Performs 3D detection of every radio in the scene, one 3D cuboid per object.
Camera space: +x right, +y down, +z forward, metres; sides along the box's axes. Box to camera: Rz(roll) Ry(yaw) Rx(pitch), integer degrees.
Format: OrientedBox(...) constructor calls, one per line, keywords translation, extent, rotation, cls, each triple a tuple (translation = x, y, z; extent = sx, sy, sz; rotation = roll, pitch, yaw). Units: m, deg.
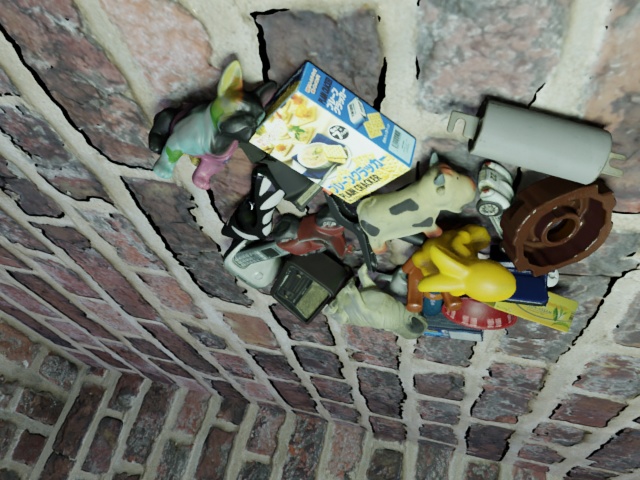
OrientedBox(translation=(-0.032, 0.104, 1.258), extent=(0.131, 0.073, 0.229), rotation=(38, 148, 3), cls="radio")

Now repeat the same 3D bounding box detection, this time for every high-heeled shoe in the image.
OrientedBox(translation=(-0.145, -0.067, 1.048), extent=(0.249, 0.086, 0.145), rotation=(-26, 150, 30), cls="high-heeled shoe")

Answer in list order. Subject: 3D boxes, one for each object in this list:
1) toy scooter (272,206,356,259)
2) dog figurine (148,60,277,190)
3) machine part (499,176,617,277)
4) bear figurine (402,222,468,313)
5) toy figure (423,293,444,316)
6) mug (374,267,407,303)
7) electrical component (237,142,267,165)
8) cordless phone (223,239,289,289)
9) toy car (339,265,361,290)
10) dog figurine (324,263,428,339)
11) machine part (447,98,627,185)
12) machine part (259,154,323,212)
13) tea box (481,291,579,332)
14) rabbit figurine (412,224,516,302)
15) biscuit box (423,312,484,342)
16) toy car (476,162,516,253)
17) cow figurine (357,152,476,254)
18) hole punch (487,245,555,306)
OrientedBox(translation=(-0.002, -0.003, 1.118), extent=(0.184, 0.075, 0.135), rotation=(-15, 139, 37), cls="toy scooter")
OrientedBox(translation=(-0.168, -0.193, 0.848), extent=(0.108, 0.192, 0.219), rotation=(22, 124, -41), cls="dog figurine")
OrientedBox(translation=(0.361, -0.025, 0.825), extent=(0.179, 0.056, 0.179), rotation=(-10, 133, -11), cls="machine part")
OrientedBox(translation=(0.228, 0.052, 1.041), extent=(0.120, 0.132, 0.195), rotation=(-2, 156, -1), cls="bear figurine")
OrientedBox(translation=(0.255, 0.119, 1.210), extent=(0.058, 0.064, 0.154), rotation=(46, 159, 30), cls="toy figure")
OrientedBox(translation=(0.177, 0.102, 1.211), extent=(0.110, 0.081, 0.107), rotation=(23, 142, 6), cls="mug")
OrientedBox(translation=(-0.112, -0.159, 0.954), extent=(0.094, 0.021, 0.063), rotation=(2, 149, 23), cls="electrical component")
OrientedBox(translation=(-0.118, 0.042, 1.252), extent=(0.184, 0.089, 0.146), rotation=(-13, 139, 36), cls="cordless phone")
OrientedBox(translation=(0.052, 0.123, 1.328), extent=(0.089, 0.053, 0.202), rotation=(18, 147, 8), cls="toy car")
OrientedBox(translation=(0.119, 0.166, 1.166), extent=(0.190, 0.121, 0.172), rotation=(42, 144, 3), cls="dog figurine")
OrientedBox(translation=(0.294, -0.134, 0.729), extent=(0.243, 0.079, 0.079), rotation=(16, 151, 3), cls="machine part")
OrientedBox(translation=(-0.046, -0.112, 0.948), extent=(0.138, 0.084, 0.039), rotation=(44, -179, -45), cls="machine part")
OrientedBox(translation=(0.409, 0.120, 1.073), extent=(0.170, 0.068, 0.098), rotation=(20, -177, -10), cls="tea box")
OrientedBox(translation=(0.241, 0.043, 0.885), extent=(0.162, 0.121, 0.173), rotation=(7, -162, -27), cls="rabbit figurine")
OrientedBox(translation=(0.300, 0.202, 1.327), extent=(0.203, 0.063, 0.059), rotation=(3, 149, 25), cls="biscuit box")
OrientedBox(translation=(0.303, -0.046, 0.876), extent=(0.056, 0.073, 0.201), rotation=(-9, 142, 33), cls="toy car")
OrientedBox(translation=(0.154, -0.061, 0.871), extent=(0.195, 0.085, 0.127), rotation=(-17, 135, 18), cls="cow figurine")
OrientedBox(translation=(0.362, 0.046, 0.972), extent=(0.142, 0.116, 0.092), rotation=(3, 131, 16), cls="hole punch")
